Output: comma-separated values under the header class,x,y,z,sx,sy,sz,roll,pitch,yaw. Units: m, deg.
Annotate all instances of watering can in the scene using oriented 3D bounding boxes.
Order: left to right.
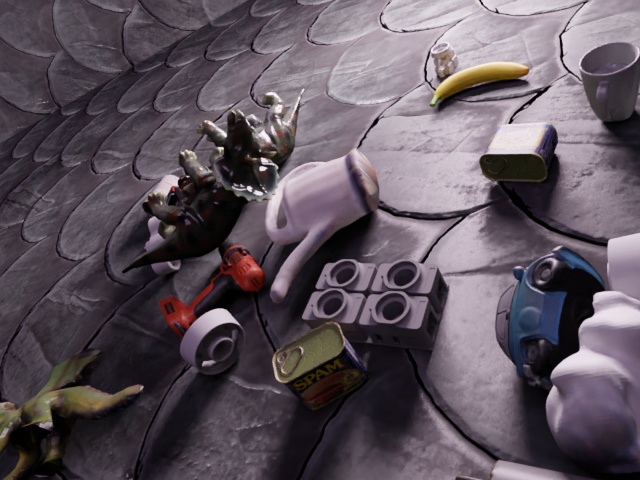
class,x,y,z,sx,sy,sz,roll,pitch,yaw
watering can,0.003,-0.045,0.902,0.223,0.102,0.356,-23,36,14

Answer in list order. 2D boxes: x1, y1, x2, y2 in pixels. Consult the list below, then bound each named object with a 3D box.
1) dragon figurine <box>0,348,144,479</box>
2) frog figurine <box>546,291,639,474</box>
class,x,y,z,sx,sy,sz,roll,pitch,yaw
dragon figurine,-0.452,0.271,0.891,0.409,0.120,0.248,-27,30,7
frog figurine,0.268,0.130,0.484,0.137,0.163,0.120,12,-32,-32
